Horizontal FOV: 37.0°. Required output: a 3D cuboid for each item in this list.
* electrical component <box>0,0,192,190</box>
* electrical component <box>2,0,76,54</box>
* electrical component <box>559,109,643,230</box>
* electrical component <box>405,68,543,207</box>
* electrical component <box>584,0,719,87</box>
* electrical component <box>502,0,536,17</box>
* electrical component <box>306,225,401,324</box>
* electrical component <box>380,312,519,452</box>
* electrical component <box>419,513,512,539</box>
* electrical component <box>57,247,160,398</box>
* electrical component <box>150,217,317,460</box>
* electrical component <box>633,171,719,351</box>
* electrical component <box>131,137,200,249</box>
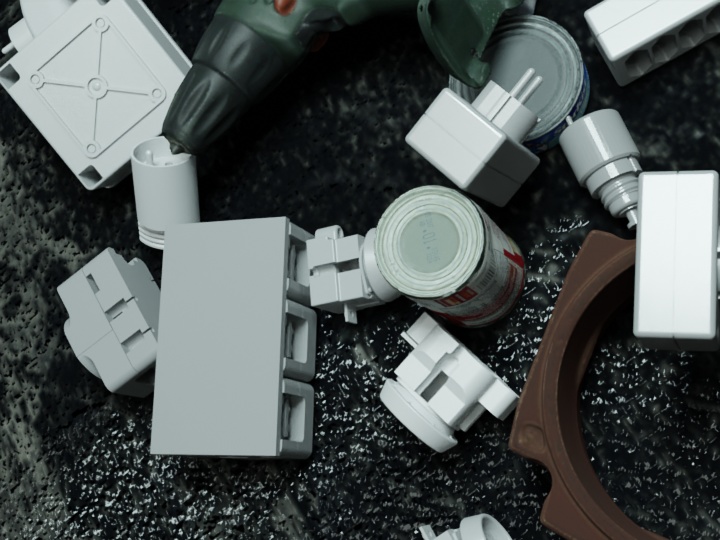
[{"bbox_3d":[-0.179,-0.130,0.765,0.109,0.056,0.108,-38,95,10],"label":"electrical component"},{"bbox_3d":[-0.243,-0.183,0.829,0.079,0.043,0.077,-32,69,12],"label":"electrical component"},{"bbox_3d":[0.152,-0.061,0.652,0.040,0.040,0.078,-27,70,14],"label":"electrical component"},{"bbox_3d":[0.079,-0.084,0.623,0.047,0.083,0.075,43,102,20],"label":"electrical component"},{"bbox_3d":[0.178,-0.171,0.662,0.083,0.047,0.075,-29,70,13],"label":"electrical component"},{"bbox_3d":[0.099,-0.199,0.703,0.040,0.040,0.078,8,82,22],"label":"electrical component"},{"bbox_3d":[0.000,0.000,0.696,0.055,0.048,0.066,-12,74,26],"label":"electrical component"},{"bbox_3d":[0.050,0.073,0.654,0.078,0.058,0.057,43,93,24],"label":"electrical component"},{"bbox_3d":[0.062,0.175,0.634,0.055,0.048,0.066,-38,68,18],"label":"electrical component"},{"bbox_3d":[-0.166,0.040,0.747,0.056,0.050,0.089,-37,68,10],"label":"electrical component"},{"bbox_3d":[-0.079,0.047,0.706,0.089,0.062,0.150,-3,77,21],"label":"electrical component"},{"bbox_3d":[0.178,-0.004,0.533,0.076,0.047,0.083,1,79,21],"label":"electrical component"},{"bbox_3d":[-0.134,-0.047,0.747,0.043,0.043,0.081,20,129,24],"label":"electrical component"}]
